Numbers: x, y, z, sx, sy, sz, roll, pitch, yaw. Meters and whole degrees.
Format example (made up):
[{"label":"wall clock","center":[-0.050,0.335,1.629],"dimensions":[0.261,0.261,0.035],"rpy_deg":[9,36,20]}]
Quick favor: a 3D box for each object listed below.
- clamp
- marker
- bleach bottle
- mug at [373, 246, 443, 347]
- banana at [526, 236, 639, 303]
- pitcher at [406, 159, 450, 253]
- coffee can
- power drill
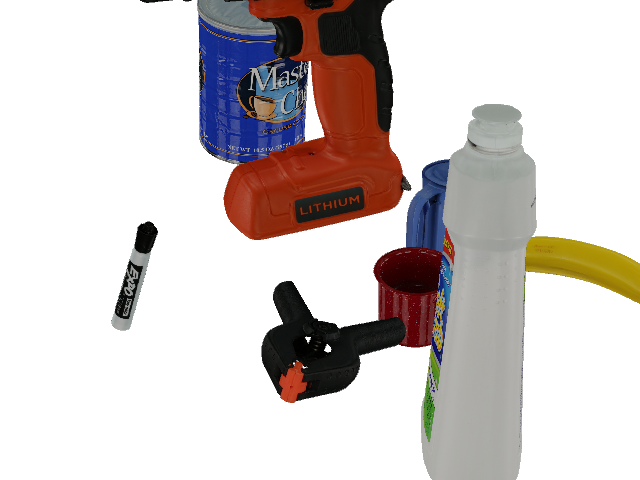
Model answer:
[{"label":"clamp","center":[-0.009,0.079,0.875],"dimensions":[0.120,0.039,0.171],"rpy_deg":[16,18,19]},{"label":"marker","center":[-0.174,0.033,0.998],"dimensions":[0.020,0.121,0.020],"rpy_deg":[15,32,-10]},{"label":"bleach bottle","center":[0.101,0.033,0.672],"dimensions":[0.068,0.251,0.102],"rpy_deg":[2,29,4]},{"label":"mug","center":[0.114,0.071,1.198],"dimensions":[0.093,0.081,0.117],"rpy_deg":[-26,41,-31]},{"label":"banana","center":[0.252,0.029,1.047],"dimensions":[0.198,0.037,0.069],"rpy_deg":[10,47,26]},{"label":"pitcher","center":[0.188,0.020,1.451],"dimensions":[0.149,0.243,0.145],"rpy_deg":[4,22,4]},{"label":"coffee can","center":[-0.062,-0.155,0.986],"dimensions":[0.103,0.140,0.103],"rpy_deg":[3,37,-2]},{"label":"power drill","center":[-0.017,-0.094,0.574],"dimensions":[0.184,0.188,0.057],"rpy_deg":[-12,38,-18]}]
